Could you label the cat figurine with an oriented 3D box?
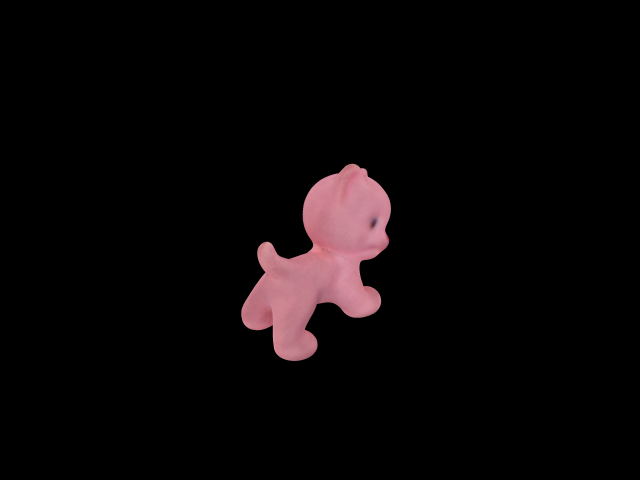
[{"bbox_3d":[0.004,0.001,0.400,0.067,0.118,0.128,27,42,36],"label":"cat figurine"}]
